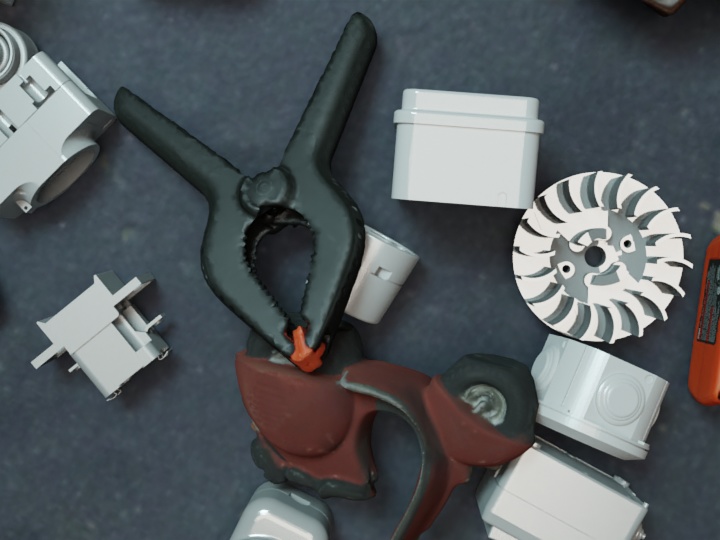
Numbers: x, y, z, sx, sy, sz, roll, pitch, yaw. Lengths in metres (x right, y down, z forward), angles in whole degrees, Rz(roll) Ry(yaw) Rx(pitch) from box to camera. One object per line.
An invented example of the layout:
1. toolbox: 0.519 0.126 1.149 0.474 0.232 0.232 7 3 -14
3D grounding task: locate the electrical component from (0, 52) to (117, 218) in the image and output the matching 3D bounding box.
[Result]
1. electrical component: -0.196 -0.076 0.644 0.089 0.050 0.055 -44 90 3

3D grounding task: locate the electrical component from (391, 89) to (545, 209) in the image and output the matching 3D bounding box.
1. electrical component: 0.057 -0.067 0.604 0.078 0.113 0.057 5 95 2

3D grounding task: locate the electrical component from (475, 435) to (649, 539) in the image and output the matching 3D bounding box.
1. electrical component: 0.120 0.142 0.633 0.096 0.062 0.061 29 93 1

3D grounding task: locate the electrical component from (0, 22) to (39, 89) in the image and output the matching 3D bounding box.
1. electrical component: -0.218 -0.126 0.637 0.043 0.062 0.043 0 92 3

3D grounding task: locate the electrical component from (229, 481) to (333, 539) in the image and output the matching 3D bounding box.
1. electrical component: -0.058 0.181 0.642 0.054 0.059 0.095 26 92 1

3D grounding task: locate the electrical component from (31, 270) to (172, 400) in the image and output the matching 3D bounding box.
1. electrical component: -0.152 0.040 0.650 0.081 0.042 0.063 -38 92 3

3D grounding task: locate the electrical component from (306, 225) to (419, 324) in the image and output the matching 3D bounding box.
1. electrical component: 0.000 0.000 0.638 0.055 0.055 0.047 29 96 1

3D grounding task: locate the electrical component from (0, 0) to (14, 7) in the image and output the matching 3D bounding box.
1. electrical component: -0.249 -0.199 0.592 0.089 0.150 0.061 22 91 1

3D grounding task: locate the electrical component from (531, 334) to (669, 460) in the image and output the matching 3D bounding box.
1. electrical component: 0.134 0.074 0.622 0.080 0.080 0.051 23 87 1
